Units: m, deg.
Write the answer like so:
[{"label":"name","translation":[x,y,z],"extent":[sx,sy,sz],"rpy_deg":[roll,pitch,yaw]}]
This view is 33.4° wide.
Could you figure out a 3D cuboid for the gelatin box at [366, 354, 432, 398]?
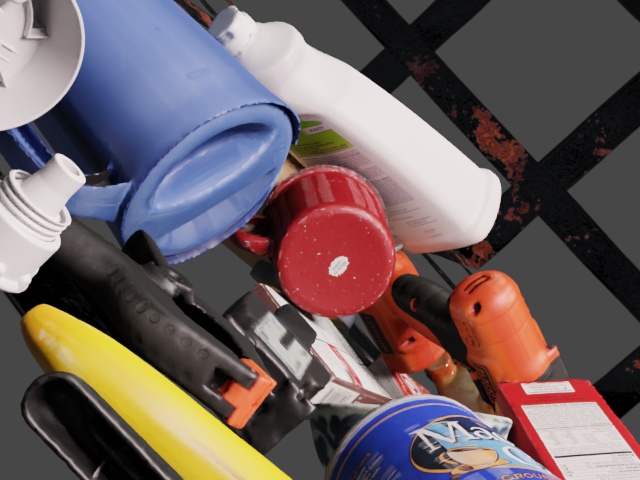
[{"label":"gelatin box","translation":[0.077,0.143,0.867],"extent":[0.073,0.030,0.089],"rpy_deg":[40,11,-38]}]

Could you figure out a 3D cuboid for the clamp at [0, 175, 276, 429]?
[{"label":"clamp","translation":[-0.091,0.025,0.516],"extent":[0.120,0.039,0.172],"rpy_deg":[21,12,-47]}]

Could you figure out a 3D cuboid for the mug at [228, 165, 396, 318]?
[{"label":"mug","translation":[-0.005,0.001,0.732],"extent":[0.117,0.093,0.081],"rpy_deg":[10,17,-9]}]

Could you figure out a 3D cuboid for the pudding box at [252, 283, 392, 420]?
[{"label":"pudding box","translation":[-0.005,0.083,0.726],"extent":[0.090,0.039,0.113],"rpy_deg":[49,6,28]}]

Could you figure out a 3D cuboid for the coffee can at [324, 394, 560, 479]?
[{"label":"coffee can","translation":[0.072,0.145,0.510],"extent":[0.102,0.103,0.140],"rpy_deg":[43,-5,-23]}]

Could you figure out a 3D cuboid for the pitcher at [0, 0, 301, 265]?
[{"label":"pitcher","translation":[-0.141,-0.107,0.674],"extent":[0.243,0.145,0.149],"rpy_deg":[47,-4,22]}]

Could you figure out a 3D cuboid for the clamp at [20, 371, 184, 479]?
[{"label":"clamp","translation":[-0.019,0.148,0.387],"extent":[0.209,0.036,0.165],"rpy_deg":[44,9,-37]}]

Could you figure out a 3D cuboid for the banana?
[{"label":"banana","translation":[-0.051,0.099,0.470],"extent":[0.197,0.037,0.070],"rpy_deg":[45,-16,-29]}]

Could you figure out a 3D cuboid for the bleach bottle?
[{"label":"bleach bottle","translation":[0.021,-0.081,0.772],"extent":[0.250,0.103,0.068],"rpy_deg":[39,56,-35]}]

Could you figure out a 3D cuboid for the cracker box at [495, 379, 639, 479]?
[{"label":"cracker box","translation":[0.158,0.201,0.610],"extent":[0.214,0.072,0.164],"rpy_deg":[-111,-161,-68]}]

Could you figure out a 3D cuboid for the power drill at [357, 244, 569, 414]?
[{"label":"power drill","translation":[0.108,0.086,0.773],"extent":[0.188,0.057,0.184],"rpy_deg":[22,-37,59]}]

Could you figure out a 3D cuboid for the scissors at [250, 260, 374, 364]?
[{"label":"scissors","translation":[0.022,0.074,0.862],"extent":[0.096,0.016,0.201],"rpy_deg":[17,-17,49]}]

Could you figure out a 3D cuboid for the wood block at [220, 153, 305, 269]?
[{"label":"wood block","translation":[-0.044,-0.048,0.840],"extent":[0.206,0.091,0.090],"rpy_deg":[41,45,-31]}]
